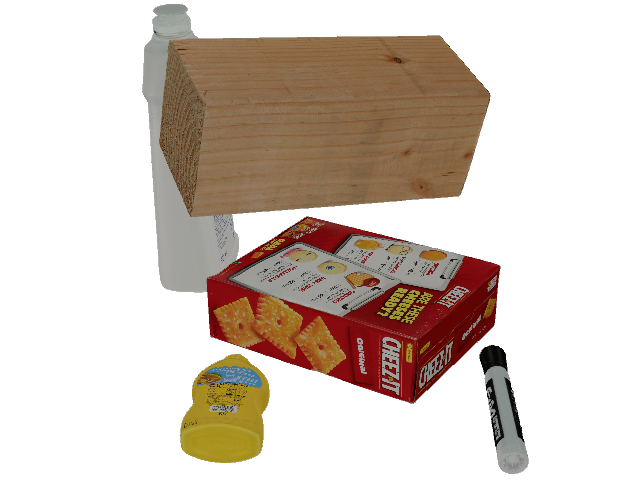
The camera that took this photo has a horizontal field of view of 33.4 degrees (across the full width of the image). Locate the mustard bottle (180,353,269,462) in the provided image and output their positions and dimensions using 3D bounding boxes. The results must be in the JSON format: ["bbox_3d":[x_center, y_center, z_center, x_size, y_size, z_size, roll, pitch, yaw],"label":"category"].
[{"bbox_3d":[-0.112,0.196,1.317,0.096,0.058,0.191,0,25,2],"label":"mustard bottle"}]

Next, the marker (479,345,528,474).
[{"bbox_3d":[0.122,0.109,0.714,0.020,0.020,0.121,0,29,2],"label":"marker"}]

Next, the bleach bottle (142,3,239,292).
[{"bbox_3d":[-0.116,-0.083,0.932,0.068,0.251,0.102,1,30,5],"label":"bleach bottle"}]

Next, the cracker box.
[{"bbox_3d":[0.030,0.056,0.964,0.214,0.072,0.163,15,29,30],"label":"cracker box"}]

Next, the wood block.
[{"bbox_3d":[0.001,-0.084,0.749,0.205,0.090,0.091,-5,41,-22],"label":"wood block"}]
